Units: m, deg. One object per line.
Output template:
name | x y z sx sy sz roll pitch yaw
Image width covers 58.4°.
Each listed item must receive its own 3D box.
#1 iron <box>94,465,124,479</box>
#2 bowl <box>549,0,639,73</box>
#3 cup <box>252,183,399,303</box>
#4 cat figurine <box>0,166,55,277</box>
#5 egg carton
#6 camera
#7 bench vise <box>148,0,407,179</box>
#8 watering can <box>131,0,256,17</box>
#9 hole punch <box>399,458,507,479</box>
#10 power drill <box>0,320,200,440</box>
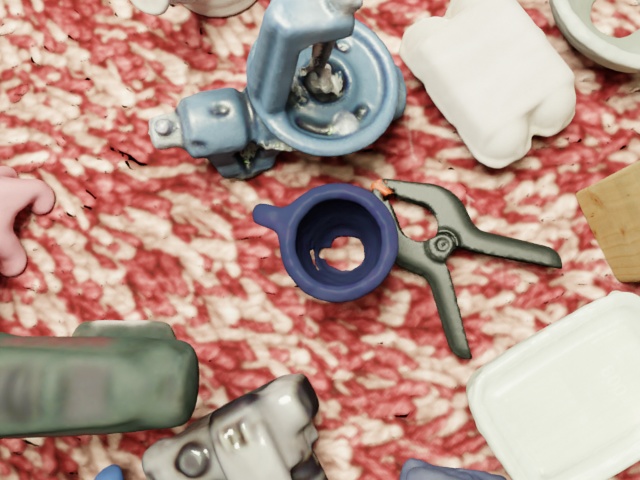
iron | -0.190 0.319 0.433 0.118 0.141 0.258 -13 83 3
bowl | 0.269 -0.213 0.490 0.167 0.075 0.167 0 84 4
cup | 0.004 0.002 0.476 0.117 0.095 0.092 19 86 6
cat figurine | -0.302 -0.009 0.488 0.067 0.118 0.128 18 86 6
egg carton | 0.145 -0.142 0.494 0.107 0.069 0.150 -35 83 0
camera | -0.051 0.196 0.457 0.143 0.101 0.137 -28 83 1
bench vise | -0.028 -0.104 0.427 0.207 0.220 0.121 -34 82 0
watering can | -0.105 -0.265 0.462 0.101 0.194 0.173 -4 84 4
hole punch | 0.103 0.238 0.446 0.101 0.091 0.109 9 85 5
power drill | -0.192 0.100 0.423 0.229 0.208 0.076 -2 84 4
